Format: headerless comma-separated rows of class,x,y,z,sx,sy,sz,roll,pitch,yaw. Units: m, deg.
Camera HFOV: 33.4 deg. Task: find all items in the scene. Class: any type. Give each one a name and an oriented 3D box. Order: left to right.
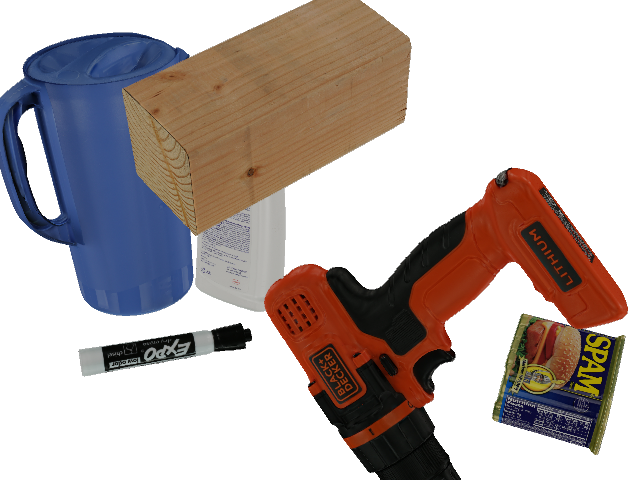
pitcher,-0.190,-0.054,0.961,0.149,0.243,0.145,-1,29,5
marker,-0.108,0.076,0.750,0.121,0.020,0.020,-8,2,-14
bleach bottle,-0.077,-0.056,1.121,0.103,0.251,0.068,18,27,23
wood block,-0.037,-0.104,0.829,0.205,0.091,0.090,-30,55,-24
power drill,0.081,0.061,0.631,0.188,0.184,0.057,-35,-2,17
can of meat,0.188,0.110,0.843,0.084,0.057,0.102,14,40,15
